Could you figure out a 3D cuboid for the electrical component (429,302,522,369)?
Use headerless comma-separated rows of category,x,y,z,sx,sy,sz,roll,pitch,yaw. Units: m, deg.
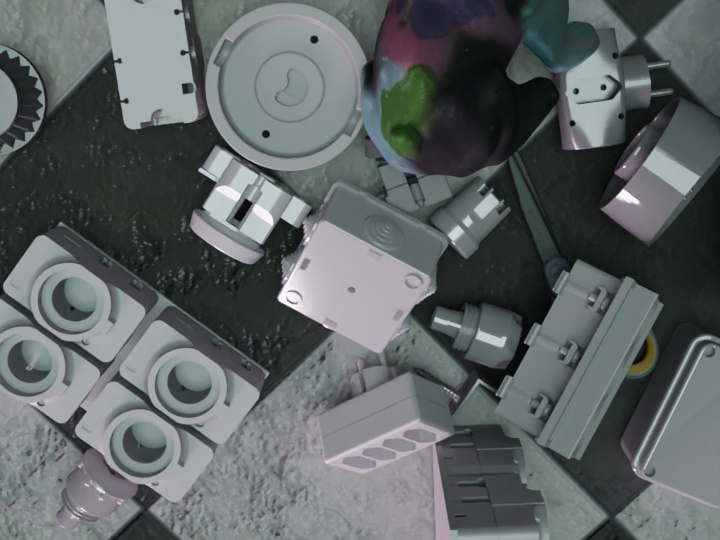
electrical component,0.081,0.043,0.765,0.062,0.043,0.043,18,100,-2

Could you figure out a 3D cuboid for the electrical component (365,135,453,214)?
electrical component,0.032,-0.073,0.743,0.066,0.048,0.055,-21,107,4

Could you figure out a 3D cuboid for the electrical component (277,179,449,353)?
electrical component,0.000,0.000,0.736,0.100,0.048,0.099,28,130,-5

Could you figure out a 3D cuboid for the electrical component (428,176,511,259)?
electrical component,0.077,-0.037,0.752,0.046,0.040,0.040,-44,97,2

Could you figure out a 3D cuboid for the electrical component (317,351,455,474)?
electrical component,0.014,0.093,0.767,0.083,0.047,0.075,-28,56,26

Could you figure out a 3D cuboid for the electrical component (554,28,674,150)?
electrical component,0.173,-0.125,0.732,0.079,0.043,0.077,-8,100,2

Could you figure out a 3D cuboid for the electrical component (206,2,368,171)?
electrical component,-0.046,-0.123,0.725,0.108,0.060,0.108,0,101,0

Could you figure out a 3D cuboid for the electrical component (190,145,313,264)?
electrical component,-0.081,-0.041,0.744,0.078,0.058,0.057,32,96,-5

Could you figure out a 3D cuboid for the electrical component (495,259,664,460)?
electrical component,0.147,0.059,0.729,0.063,0.079,0.121,29,90,23

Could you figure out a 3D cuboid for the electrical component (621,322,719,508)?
electrical component,0.246,0.103,0.767,0.078,0.057,0.113,23,100,-4

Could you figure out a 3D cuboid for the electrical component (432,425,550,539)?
electrical component,0.085,0.183,0.718,0.060,0.186,0.105,-2,101,1

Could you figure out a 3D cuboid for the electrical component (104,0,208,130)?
electrical component,-0.135,-0.143,0.725,0.050,0.055,0.089,-7,100,2

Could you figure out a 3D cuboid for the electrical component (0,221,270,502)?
electrical component,-0.173,0.066,0.763,0.186,0.060,0.105,37,99,-6

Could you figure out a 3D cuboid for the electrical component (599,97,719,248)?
electrical component,0.208,-0.064,0.718,0.064,0.099,0.099,34,99,1

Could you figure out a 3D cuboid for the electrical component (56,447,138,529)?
electrical component,-0.198,0.165,0.790,0.048,0.048,0.062,42,105,-7
